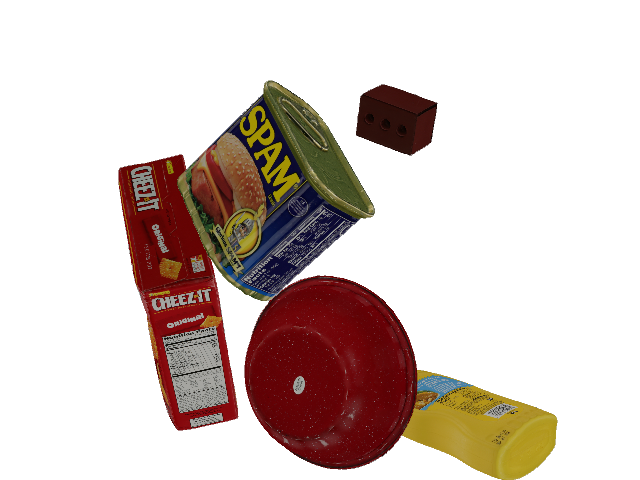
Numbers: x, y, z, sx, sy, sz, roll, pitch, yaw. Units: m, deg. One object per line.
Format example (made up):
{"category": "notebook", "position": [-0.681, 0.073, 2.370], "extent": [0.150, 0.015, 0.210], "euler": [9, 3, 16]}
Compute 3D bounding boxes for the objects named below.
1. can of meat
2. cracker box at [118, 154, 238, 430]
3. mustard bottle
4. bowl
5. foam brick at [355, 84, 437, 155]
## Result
{"category": "can of meat", "position": [-0.029, -0.028, 0.622], "extent": [0.084, 0.102, 0.057], "euler": [-42, -40, 19]}
{"category": "cracker box", "position": [-0.136, 0.054, 1.017], "extent": [0.072, 0.164, 0.214], "euler": [-13, -43, -9]}
{"category": "mustard bottle", "position": [0.123, 0.167, 1.027], "extent": [0.192, 0.058, 0.096], "euler": [17, 25, 42]}
{"category": "bowl", "position": [-0.005, 0.111, 0.863], "extent": [0.162, 0.162, 0.055], "euler": [0, 3, 30]}
{"category": "foam brick", "position": [0.087, -0.140, 1.232], "extent": [0.078, 0.053, 0.051], "euler": [23, 34, 27]}
